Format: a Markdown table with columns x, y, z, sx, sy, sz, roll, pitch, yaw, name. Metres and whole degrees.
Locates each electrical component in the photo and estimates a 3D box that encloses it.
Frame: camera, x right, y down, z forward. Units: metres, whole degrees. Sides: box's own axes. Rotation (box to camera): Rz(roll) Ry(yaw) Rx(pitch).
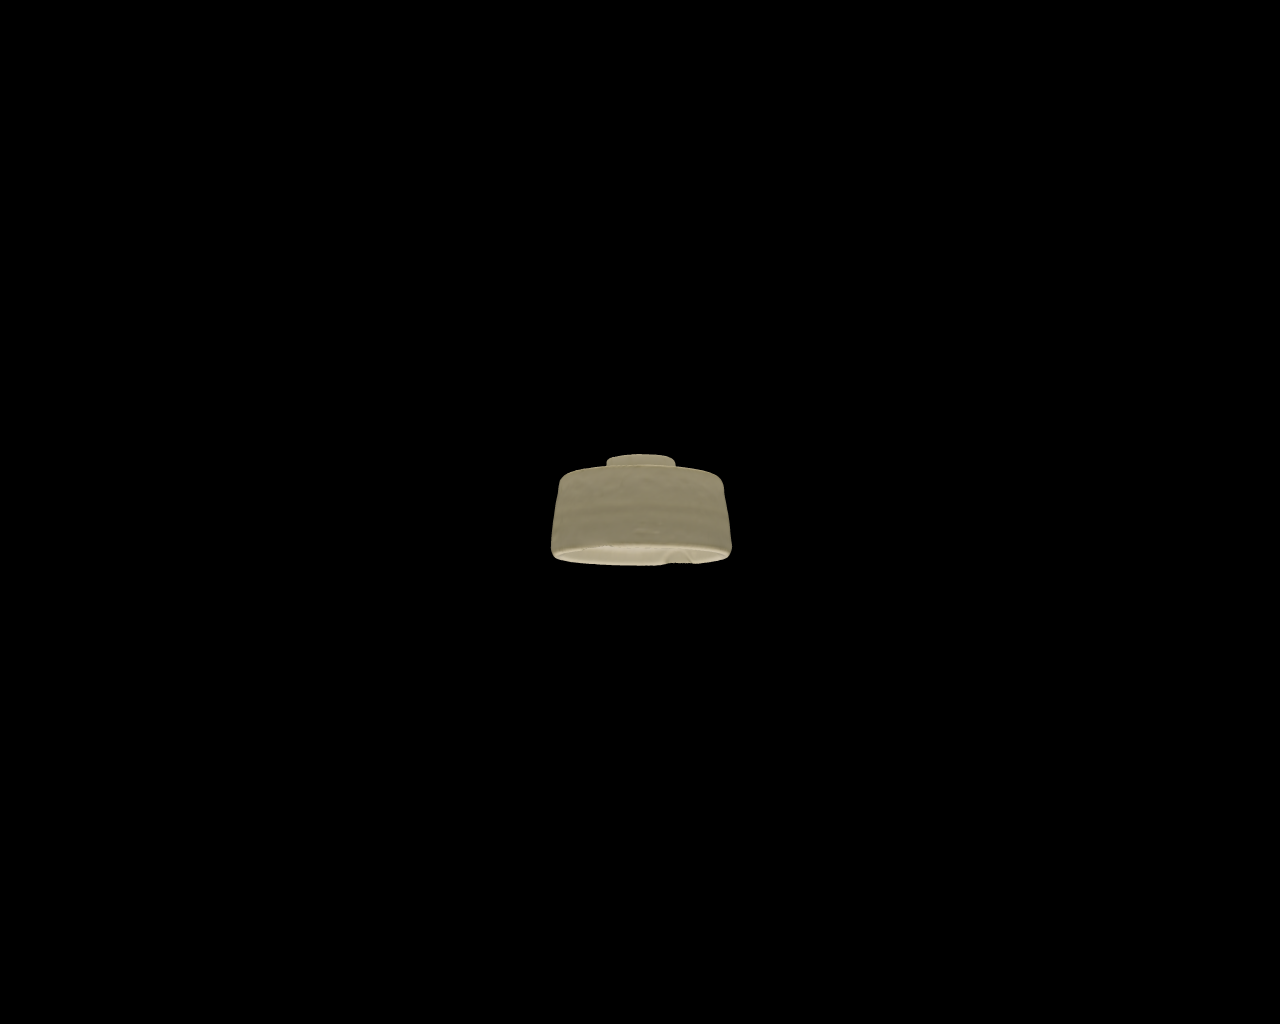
| x | y | z | sx | sy | sz | roll | pitch | yaw | name |
| --- | --- | --- | --- | --- | --- | --- | --- | --- | --- |
| 0.001 | -0.003 | 0.650 | 0.108 | 0.060 | 0.108 | 0 | -9 | 0 | electrical component |
